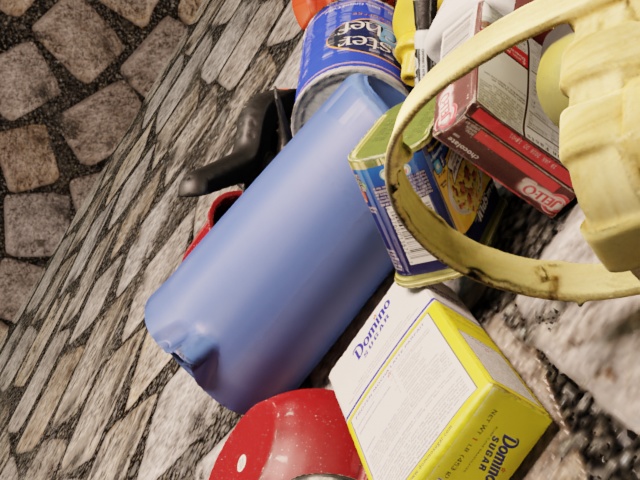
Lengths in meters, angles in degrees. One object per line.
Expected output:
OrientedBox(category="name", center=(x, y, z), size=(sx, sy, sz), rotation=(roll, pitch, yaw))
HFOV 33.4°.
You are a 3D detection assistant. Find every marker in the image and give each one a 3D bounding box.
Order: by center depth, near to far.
OrientedBox(category="marker", center=(0.080, -0.125, 0.803), size=(0.020, 0.020, 0.121), rotation=(-163, 71, -72))

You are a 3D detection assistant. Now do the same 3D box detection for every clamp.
OrientedBox(category="clamp", center=(-0.058, -0.061, 0.903), size=(0.036, 0.164, 0.210), rotation=(4, 57, 20))

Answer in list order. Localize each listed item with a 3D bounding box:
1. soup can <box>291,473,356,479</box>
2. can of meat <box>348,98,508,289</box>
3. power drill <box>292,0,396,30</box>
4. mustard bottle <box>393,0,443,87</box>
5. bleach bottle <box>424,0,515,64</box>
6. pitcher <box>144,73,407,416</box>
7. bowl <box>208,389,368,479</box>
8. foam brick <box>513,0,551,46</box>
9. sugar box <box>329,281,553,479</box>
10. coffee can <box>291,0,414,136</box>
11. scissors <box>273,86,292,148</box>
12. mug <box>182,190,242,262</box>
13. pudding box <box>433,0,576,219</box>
OrientedBox(category="soup can", center=(0.000, 0.183, 0.558), size=(0.069, 0.068, 0.102), rotation=(-42, 25, 44))
OrientedBox(category="can of meat", center=(0.065, -0.034, 0.638), size=(0.058, 0.084, 0.102), rotation=(-13, 23, 29))
OrientedBox(category="power drill", center=(0.032, -0.243, 1.005), size=(0.188, 0.184, 0.057), rotation=(-177, 78, -74))
OrientedBox(category="mustard bottle", center=(0.101, -0.205, 0.860), size=(0.096, 0.058, 0.191), rotation=(62, -136, -57))
OrientedBox(category="bleach bottle", center=(0.158, -0.237, 0.799), size=(0.103, 0.068, 0.250), rotation=(-28, 34, 58))
OrientedBox(category="pitcher", center=(-0.005, 0.001, 0.784), size=(0.243, 0.144, 0.149), rotation=(-50, 33, 18))
OrientedBox(category="bowl", center=(-0.031, 0.158, 0.699), size=(0.162, 0.055, 0.162), rotation=(-50, 21, 26))
OrientedBox(category="foam brick", center=(0.160, -0.151, 0.676), size=(0.053, 0.051, 0.078), rotation=(-37, 29, 50))
OrientedBox(category="sugar box", center=(0.059, 0.086, 0.590), size=(0.093, 0.048, 0.176), rotation=(-56, 15, 11))
OrientedBox(category="coffee can", center=(0.031, -0.131, 0.905), size=(0.103, 0.102, 0.140), rotation=(-49, 21, 31))
OrientedBox(category="scissors", center=(-0.025, -0.051, 0.913), size=(0.201, 0.016, 0.096), rotation=(53, -135, -73))
OrientedBox(category="mug", center=(-0.071, 0.010, 1.004), size=(0.117, 0.093, 0.082), rotation=(-34, -12, -46))
OrientedBox(category="pudding box", center=(0.113, -0.079, 0.626), size=(0.039, 0.090, 0.113), rotation=(-41, 25, 39))
